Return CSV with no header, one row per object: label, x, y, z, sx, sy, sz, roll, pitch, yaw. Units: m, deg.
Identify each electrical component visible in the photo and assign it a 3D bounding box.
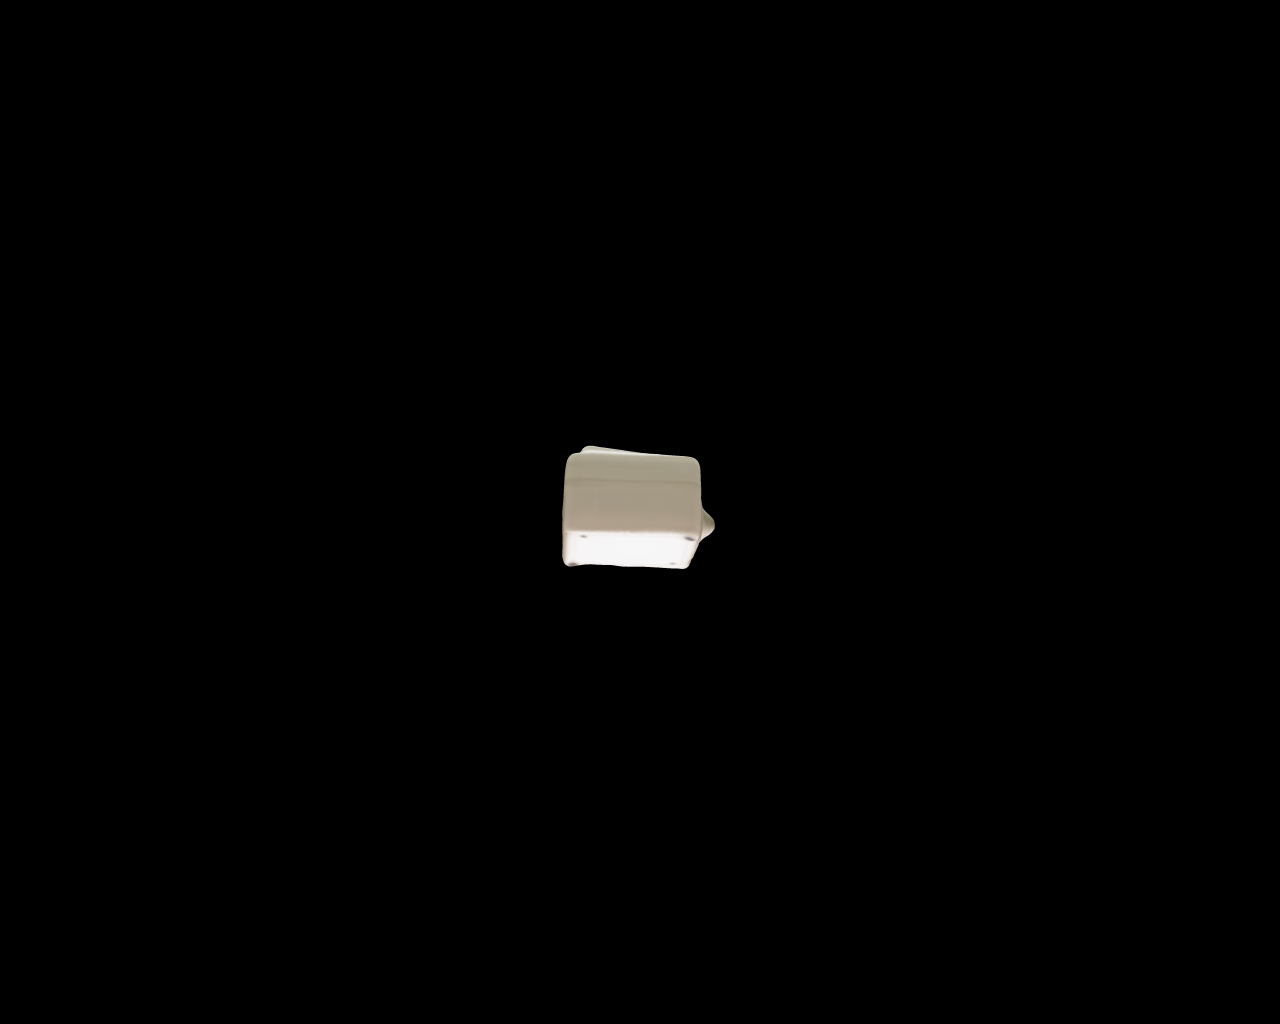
electrical component,0.001,-0.003,0.650,0.096,0.061,0.061,2,-24,-5
